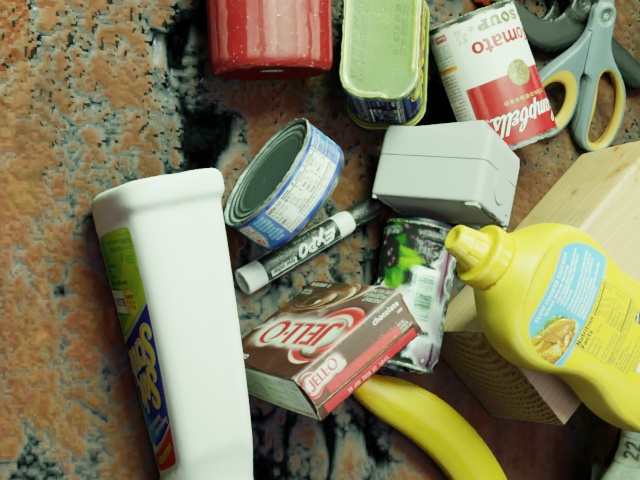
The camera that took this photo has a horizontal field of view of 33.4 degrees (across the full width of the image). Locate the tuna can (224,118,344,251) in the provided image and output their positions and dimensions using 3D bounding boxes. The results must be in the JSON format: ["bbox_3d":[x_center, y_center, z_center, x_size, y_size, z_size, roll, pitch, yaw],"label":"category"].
[{"bbox_3d":[-0.023,-0.036,0.696,0.033,0.086,0.086,36,72,-21],"label":"tuna can"}]

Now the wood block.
[{"bbox_3d":[0.187,0.029,0.790,0.206,0.090,0.090,-46,105,-21],"label":"wood block"}]

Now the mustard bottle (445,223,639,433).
[{"bbox_3d":[0.158,0.044,0.690,0.191,0.058,0.096,31,78,-21],"label":"mustard bottle"}]

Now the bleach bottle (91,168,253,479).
[{"bbox_3d":[-0.078,0.088,0.651,0.068,0.103,0.251,-12,91,-27],"label":"bleach bottle"}]

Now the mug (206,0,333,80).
[{"bbox_3d":[-0.027,-0.150,0.710,0.117,0.093,0.081,-6,95,-61],"label":"mug"}]

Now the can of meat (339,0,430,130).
[{"bbox_3d":[0.044,-0.134,0.727,0.057,0.084,0.102,2,84,8],"label":"can of meat"}]

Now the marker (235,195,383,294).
[{"bbox_3d":[-0.005,0.001,0.739,0.121,0.020,0.020,-30,99,-24],"label":"marker"}]

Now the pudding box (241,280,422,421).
[{"bbox_3d":[-0.001,0.067,0.684,0.090,0.114,0.039,-37,106,-23],"label":"pudding box"}]

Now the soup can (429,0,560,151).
[{"bbox_3d":[0.127,-0.116,0.784,0.068,0.069,0.102,-23,95,-25],"label":"soup can"}]

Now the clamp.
[{"bbox_3d":[0.203,-0.194,0.840,0.171,0.039,0.120,11,86,-26],"label":"clamp"}]

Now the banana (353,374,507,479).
[{"bbox_3d":[0.095,0.167,0.765,0.069,0.037,0.198,-33,100,-24],"label":"banana"}]

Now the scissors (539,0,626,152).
[{"bbox_3d":[0.198,-0.161,0.813,0.096,0.016,0.202,-11,113,-15],"label":"scissors"}]
